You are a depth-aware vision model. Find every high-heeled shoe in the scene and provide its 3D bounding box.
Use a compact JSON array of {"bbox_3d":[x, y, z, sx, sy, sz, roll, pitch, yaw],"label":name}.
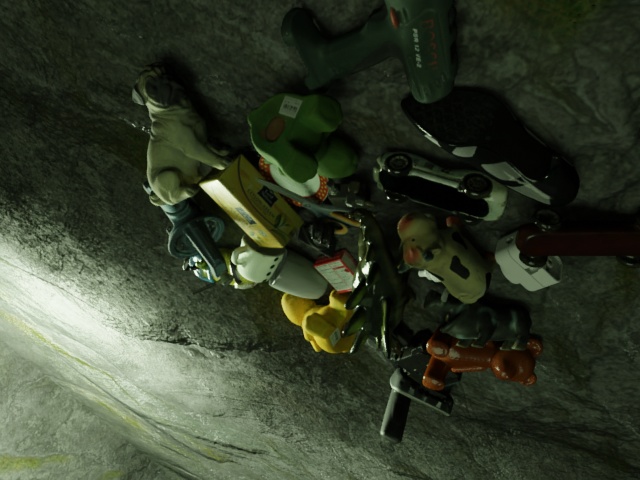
[{"bbox_3d":[0.230,-0.122,0.730,0.249,0.086,0.145,31,177,24],"label":"high-heeled shoe"}]

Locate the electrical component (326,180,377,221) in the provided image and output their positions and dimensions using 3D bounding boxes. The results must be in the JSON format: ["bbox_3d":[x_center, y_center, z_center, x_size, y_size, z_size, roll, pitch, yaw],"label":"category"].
[{"bbox_3d":[0.053,-0.064,0.863,0.078,0.045,0.102,1,165,8],"label":"electrical component"}]

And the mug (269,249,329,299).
[{"bbox_3d":[-0.043,0.082,1.088,0.107,0.081,0.109,25,139,-12],"label":"mug"}]

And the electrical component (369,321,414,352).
[{"bbox_3d":[0.130,0.181,1.122,0.119,0.048,0.075,44,138,-19],"label":"electrical component"}]

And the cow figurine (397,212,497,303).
[{"bbox_3d":[0.193,0.028,0.847,0.194,0.127,0.085,41,137,-22],"label":"cow figurine"}]

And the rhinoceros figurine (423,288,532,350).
[{"bbox_3d":[0.277,0.135,0.939,0.190,0.112,0.073,12,170,-1],"label":"rhinoceros figurine"}]

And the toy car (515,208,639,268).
[{"bbox_3d":[0.375,-0.005,0.745,0.202,0.053,0.089,-1,132,4],"label":"toy car"}]

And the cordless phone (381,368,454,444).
[{"bbox_3d":[0.214,0.374,1.181,0.147,0.184,0.088,27,137,1],"label":"cordless phone"}]

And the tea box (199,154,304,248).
[{"bbox_3d":[-0.121,-0.065,0.955,0.169,0.068,0.098,48,158,-21],"label":"tea box"}]

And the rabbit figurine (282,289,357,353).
[{"bbox_3d":[-0.003,0.163,1.151,0.173,0.122,0.162,22,155,32],"label":"rabbit figurine"}]

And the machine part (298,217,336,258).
[{"bbox_3d":[-0.002,-0.003,0.971,0.084,0.039,0.139,34,169,1],"label":"machine part"}]

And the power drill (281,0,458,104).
[{"bbox_3d":[0.060,-0.265,0.644,0.207,0.086,0.231,-8,133,26],"label":"power drill"}]

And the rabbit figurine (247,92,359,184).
[{"bbox_3d":[-0.021,-0.133,0.793,0.159,0.121,0.170,15,176,40],"label":"rabbit figurine"}]

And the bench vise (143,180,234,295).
[{"bbox_3d":[-0.237,-0.019,1.018,0.241,0.129,0.223,52,157,24],"label":"bench vise"}]

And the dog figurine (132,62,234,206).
[{"bbox_3d":[-0.256,-0.166,0.868,0.190,0.172,0.121,50,172,-25],"label":"dog figurine"}]

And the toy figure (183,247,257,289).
[{"bbox_3d":[-0.207,0.053,1.150,0.180,0.082,0.089,14,141,20],"label":"toy figure"}]

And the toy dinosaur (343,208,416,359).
[{"bbox_3d":[0.101,0.079,0.902,0.105,0.198,0.470,2,138,20],"label":"toy dinosaur"}]

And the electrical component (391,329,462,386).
[{"bbox_3d":[0.235,0.258,1.140,0.134,0.058,0.115,36,143,-10],"label":"electrical component"}]

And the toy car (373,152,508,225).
[{"bbox_3d":[0.173,-0.079,0.792,0.202,0.056,0.073,19,146,21],"label":"toy car"}]

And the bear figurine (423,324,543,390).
[{"bbox_3d":[0.307,0.228,1.010,0.196,0.132,0.120,16,121,24],"label":"bear figurine"}]
